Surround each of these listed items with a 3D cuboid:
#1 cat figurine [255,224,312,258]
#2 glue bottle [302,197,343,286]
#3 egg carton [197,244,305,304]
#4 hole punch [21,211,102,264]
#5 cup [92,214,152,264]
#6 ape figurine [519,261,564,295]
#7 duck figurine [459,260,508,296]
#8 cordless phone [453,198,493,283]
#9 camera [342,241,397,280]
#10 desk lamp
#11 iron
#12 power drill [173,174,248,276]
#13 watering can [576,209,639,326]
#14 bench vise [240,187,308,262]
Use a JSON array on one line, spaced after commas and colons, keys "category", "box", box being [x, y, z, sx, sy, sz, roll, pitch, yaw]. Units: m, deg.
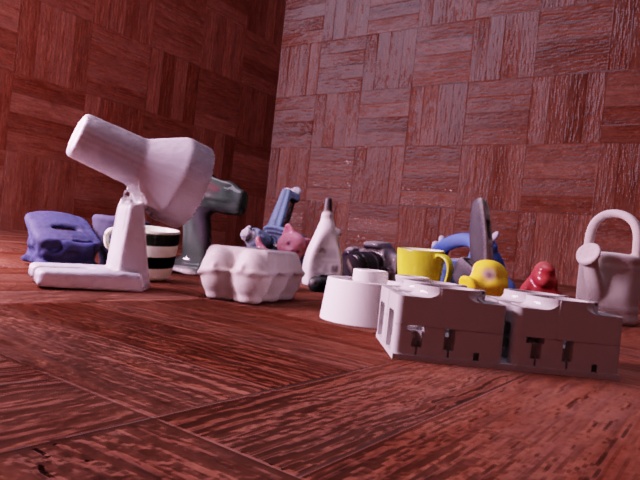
[{"category": "cat figurine", "box": [-0.083, 0.022, 1.232, 0.127, 0.118, 0.067, 6, 0, 11]}, {"category": "glue bottle", "box": [0.010, 0.004, 1.102, 0.078, 0.173, 0.037, 6, 0, -23]}, {"category": "egg carton", "box": [-0.090, 0.045, 0.772, 0.107, 0.069, 0.151, 6, 0, 20]}, {"category": "hole punch", "box": [-0.422, 0.000, 0.944, 0.100, 0.091, 0.109, 6, 0, 45]}, {"category": "cup", "box": [-0.355, 0.005, 1.034, 0.091, 0.095, 0.118, 6, 0, 31]}, {"category": "ape figurine", "box": [0.346, 0.079, 0.898, 0.077, 0.092, 0.076, 6, 0, 7]}, {"category": "duck figurine", "box": [0.193, 0.066, 0.649, 0.105, 0.086, 0.077, 6, 0, -34]}, {"category": "cordless phone", "box": [0.281, 0.026, 0.969, 0.094, 0.185, 0.148, 6, 0, 24]}, {"category": "camera", "box": [0.094, 0.049, 1.231, 0.142, 0.101, 0.137, 6, 0, 40]}, {"category": "desk lamp", "box": [-0.249, -0.044, 0.740, 0.204, 0.213, 0.117, 6, 0, -34]}, {"category": "iron", "box": [0.282, 0.048, 1.193, 0.119, 0.141, 0.257, 6, 0, -28]}, {"category": "power drill", "box": [-0.257, -0.041, 1.089, 0.229, 0.208, 0.076, 6, 0, 3]}, {"category": "watering can", "box": [0.495, 0.043, 0.979, 0.100, 0.194, 0.173, 6, 0, 28]}, {"category": "bench vise", "box": [-0.098, -0.030, 1.417, 0.121, 0.220, 0.208, 6, 0, 23]}]
